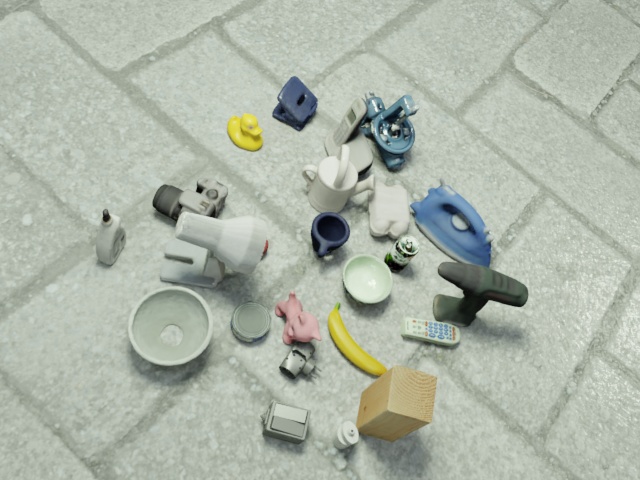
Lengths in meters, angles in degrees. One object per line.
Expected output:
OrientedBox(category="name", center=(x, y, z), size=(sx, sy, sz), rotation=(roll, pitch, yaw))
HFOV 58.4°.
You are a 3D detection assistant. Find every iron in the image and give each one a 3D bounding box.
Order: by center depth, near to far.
OrientedBox(category="iron", center=(0.357, -0.041, 1.433), size=(0.258, 0.141, 0.119), rotation=(45, 60, 10))

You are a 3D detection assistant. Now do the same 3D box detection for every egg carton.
OrientedBox(category="egg carton", center=(0.172, -0.074, 1.441), size=(0.107, 0.069, 0.150), rotation=(5, 61, -13))

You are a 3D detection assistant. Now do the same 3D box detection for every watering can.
OrientedBox(category="watering can", center=(0.047, -0.152, 1.375), size=(0.173, 0.194, 0.101), rotation=(-5, 64, -18))

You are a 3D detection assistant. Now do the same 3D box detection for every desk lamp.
OrientedBox(category="desk lamp", center=(-0.224, 0.019, 1.194), size=(0.203, 0.213, 0.118), rotation=(9, 60, -11))

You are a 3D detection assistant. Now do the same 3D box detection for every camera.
OrientedBox(category="camera", center=(-0.297, -0.089, 1.298), size=(0.137, 0.100, 0.143), rotation=(27, 59, 0))

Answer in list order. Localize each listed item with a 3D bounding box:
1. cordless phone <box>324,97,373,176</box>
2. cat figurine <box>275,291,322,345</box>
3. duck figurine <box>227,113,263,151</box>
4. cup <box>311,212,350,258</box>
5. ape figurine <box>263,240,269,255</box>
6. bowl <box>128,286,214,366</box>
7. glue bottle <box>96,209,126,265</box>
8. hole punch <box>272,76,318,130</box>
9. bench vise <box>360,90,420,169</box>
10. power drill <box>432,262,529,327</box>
OrientedBox(category="cordless phone", center=(0.088, -0.256, 1.448), size=(0.094, 0.185, 0.147), rotation=(-17, 68, -23))
OrientedBox(category="cat figurine", center=(-0.044, 0.169, 1.220), size=(0.067, 0.117, 0.127), rotation=(-12, 66, -21))
OrientedBox(category="duck figurine", center=(-0.185, -0.286, 1.445), size=(0.104, 0.086, 0.078), rotation=(40, 60, 8))
OrientedBox(category="cup", center=(0.012, 0.005, 1.338), size=(0.091, 0.095, 0.118), rotation=(22, 59, -3))
OrientedBox(category="ape figurine", center=(-0.150, -0.005, 1.299), size=(0.076, 0.092, 0.078), rotation=(44, 60, 10))
OrientedBox(category="bowl", center=(-0.302, 0.184, 1.164), size=(0.168, 0.074, 0.167), rotation=(7, 61, -12))
OrientedBox(category="glue bottle", center=(-0.433, -0.017, 1.178), size=(0.037, 0.173, 0.078), rotation=(22, 59, -3))
OrientedBox(category="hole punch", center=(-0.060, -0.365, 1.520), size=(0.101, 0.091, 0.109), rotation=(28, 59, 1))
OrientedBox(category="bench vise", center=(0.173, -0.316, 1.484), size=(0.122, 0.219, 0.207), rotation=(-38, 77, -29))
OrientedBox(category="power drill", center=(0.339, 0.124, 1.300), size=(0.230, 0.208, 0.075), rotation=(10, 60, -10))
